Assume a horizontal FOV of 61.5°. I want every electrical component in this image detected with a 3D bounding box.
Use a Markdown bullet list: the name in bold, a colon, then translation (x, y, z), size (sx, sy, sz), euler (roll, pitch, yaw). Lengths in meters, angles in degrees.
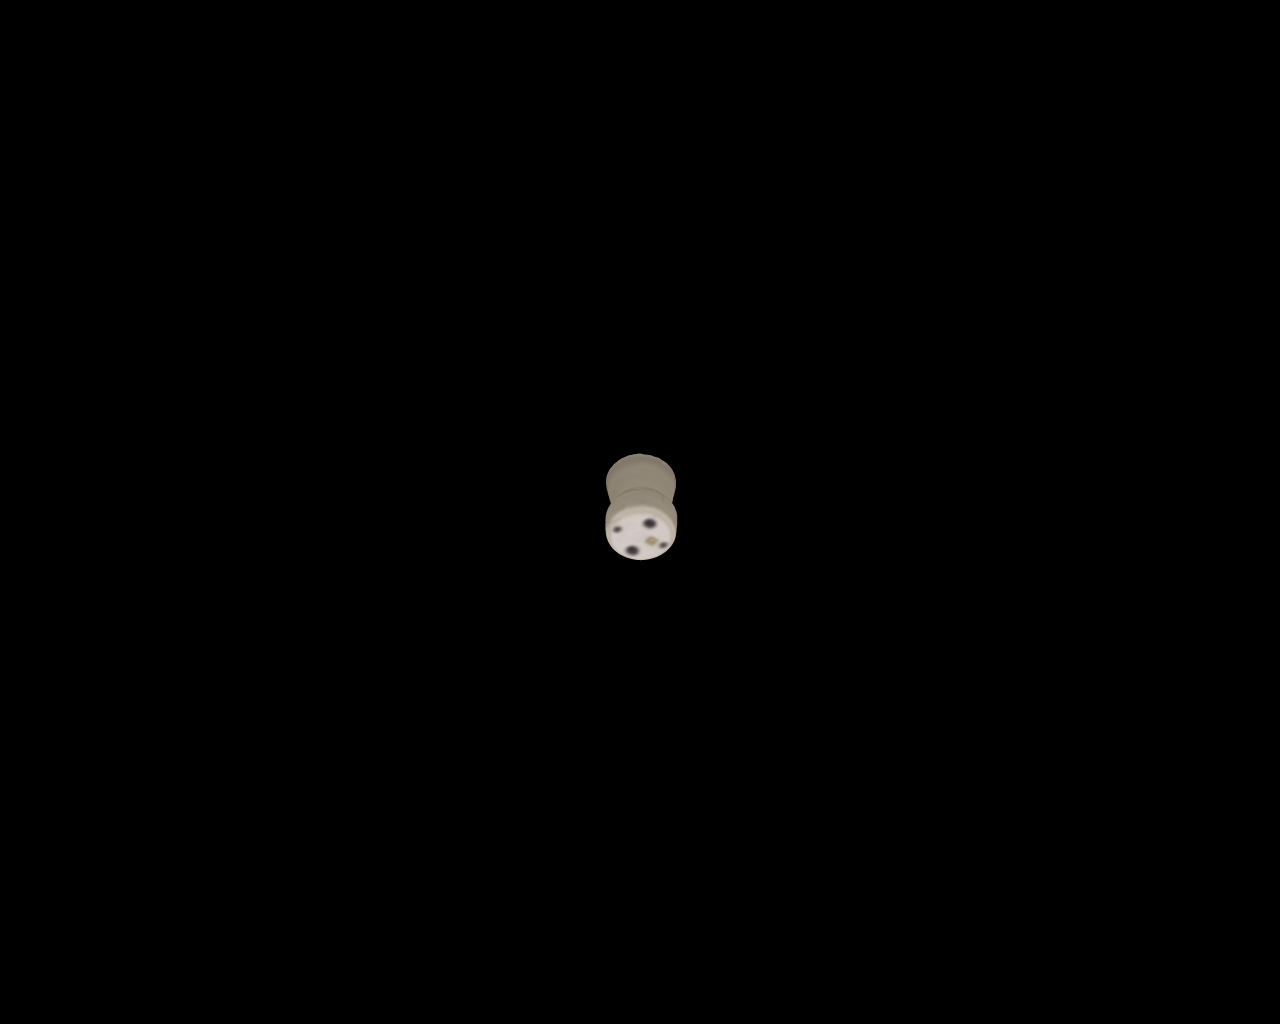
- **electrical component**: translation (0.001, -0.003, 0.650), size (0.045, 0.044, 0.055), euler (0, 39, 0)
